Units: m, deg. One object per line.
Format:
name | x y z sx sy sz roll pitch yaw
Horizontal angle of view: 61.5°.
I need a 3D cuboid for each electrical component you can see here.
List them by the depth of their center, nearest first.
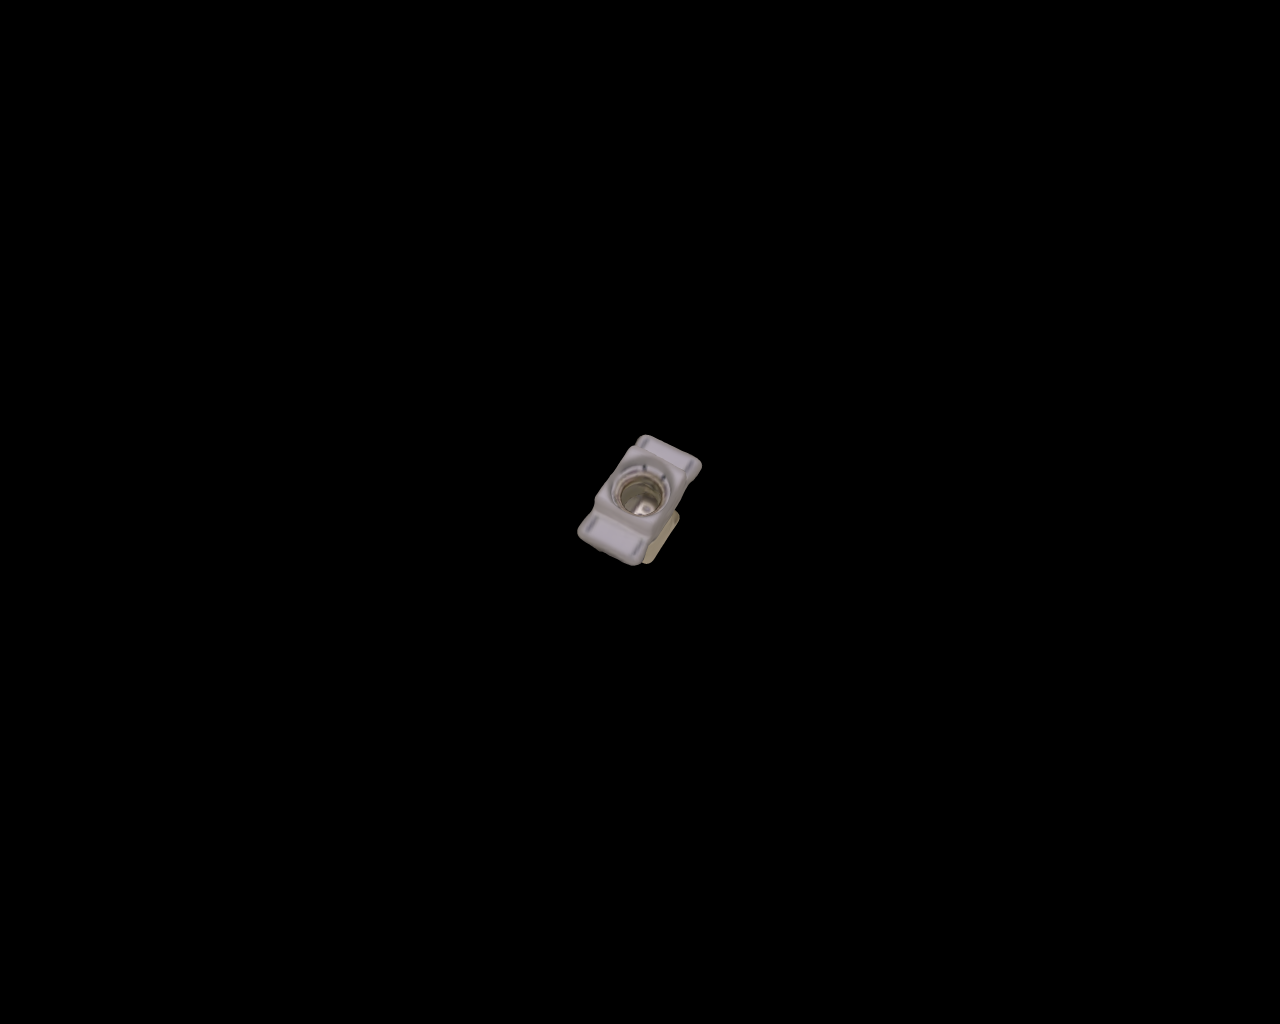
electrical component | 0.001 -0.003 0.650 0.042 0.081 0.063 29 -24 14
